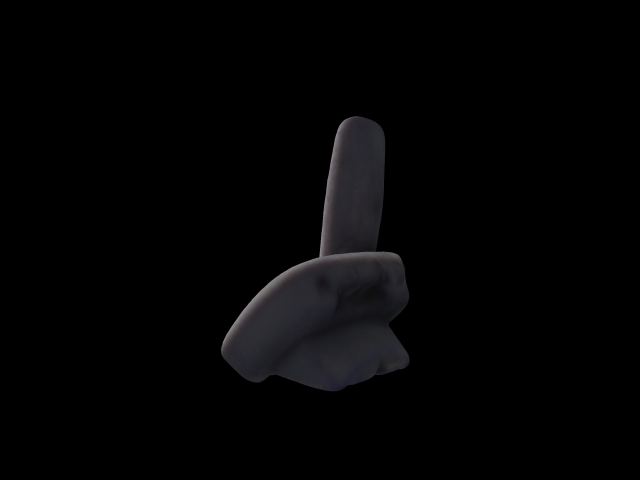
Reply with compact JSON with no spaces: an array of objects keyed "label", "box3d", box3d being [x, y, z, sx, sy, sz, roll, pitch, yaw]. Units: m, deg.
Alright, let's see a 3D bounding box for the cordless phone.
[{"label":"cordless phone","box3d":[0.004,0.001,0.400,0.093,0.185,0.148,0,0,29]}]
